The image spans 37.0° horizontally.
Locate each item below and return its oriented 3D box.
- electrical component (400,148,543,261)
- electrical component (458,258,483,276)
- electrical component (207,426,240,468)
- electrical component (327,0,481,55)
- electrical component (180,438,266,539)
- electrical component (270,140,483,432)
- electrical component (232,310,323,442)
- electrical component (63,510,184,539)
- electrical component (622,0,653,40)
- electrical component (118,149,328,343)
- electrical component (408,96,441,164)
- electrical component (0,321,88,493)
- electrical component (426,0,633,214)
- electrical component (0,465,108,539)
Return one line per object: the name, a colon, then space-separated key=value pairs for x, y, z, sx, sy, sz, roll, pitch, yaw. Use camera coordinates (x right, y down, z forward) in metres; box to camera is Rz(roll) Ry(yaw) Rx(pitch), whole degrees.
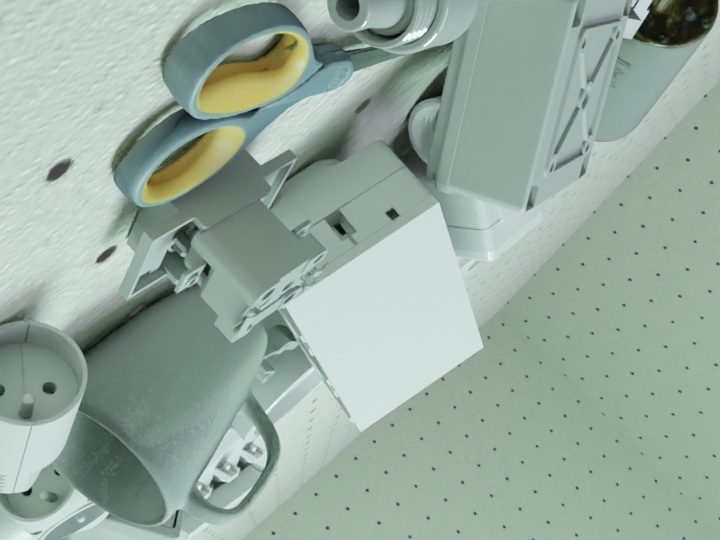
electrical component: x=0.066 y=-0.041 z=0.657 sx=0.096 sy=0.061 sz=0.062 roll=9 pitch=-146 yaw=41
electrical component: x=0.093 y=-0.052 z=0.877 sx=0.105 sy=0.060 sz=0.186 roll=-35 pitch=168 yaw=-44
electrical component: x=-0.130 y=0.117 z=0.717 sx=0.083 sy=0.047 sz=0.075 roll=-43 pitch=166 yaw=-3
electrical component: x=0.013 y=-0.097 z=0.378 sx=0.062 sy=0.043 sz=0.043 roll=-30 pitch=163 yaw=-49
electrical component: x=-0.126 y=0.149 z=0.819 sx=0.121 sy=0.079 sz=0.063 roll=-25 pitch=138 yaw=-63
electrical component: x=0.003 y=0.011 z=0.580 sx=0.089 sy=0.061 sz=0.150 roll=-34 pitch=146 yaw=-6
electrical component: x=-0.056 y=0.056 z=0.716 sx=0.108 sy=0.060 sz=0.108 roll=-42 pitch=171 yaw=-9
electrical component: x=-0.140 y=0.149 z=0.641 sx=0.096 sy=0.062 sz=0.061 roll=-97 pitch=-152 yaw=-66
electrical component: x=0.141 y=-0.165 z=0.593 sx=0.048 sy=0.066 sz=0.055 roll=2 pitch=137 yaw=-26
electrical component: x=-0.051 y=-0.010 z=0.428 sx=0.081 sy=0.064 sz=0.042 roll=-36 pitch=167 yaw=-40
electrical component: x=0.062 y=-0.088 z=0.626 sx=0.055 sy=0.045 sz=0.045 roll=-37 pitch=169 yaw=-40
electrical component: x=-0.137 y=0.058 z=0.429 sx=0.043 sy=0.043 sz=0.081 roll=-37 pitch=169 yaw=-37
electrical component: x=0.088 y=-0.095 z=0.544 sx=0.109 sy=0.056 sz=0.108 roll=-29 pitch=135 yaw=-58
electrical component: x=-0.173 y=0.123 z=0.561 sx=0.079 sy=0.044 sz=0.077 roll=-33 pitch=165 yaw=-7
